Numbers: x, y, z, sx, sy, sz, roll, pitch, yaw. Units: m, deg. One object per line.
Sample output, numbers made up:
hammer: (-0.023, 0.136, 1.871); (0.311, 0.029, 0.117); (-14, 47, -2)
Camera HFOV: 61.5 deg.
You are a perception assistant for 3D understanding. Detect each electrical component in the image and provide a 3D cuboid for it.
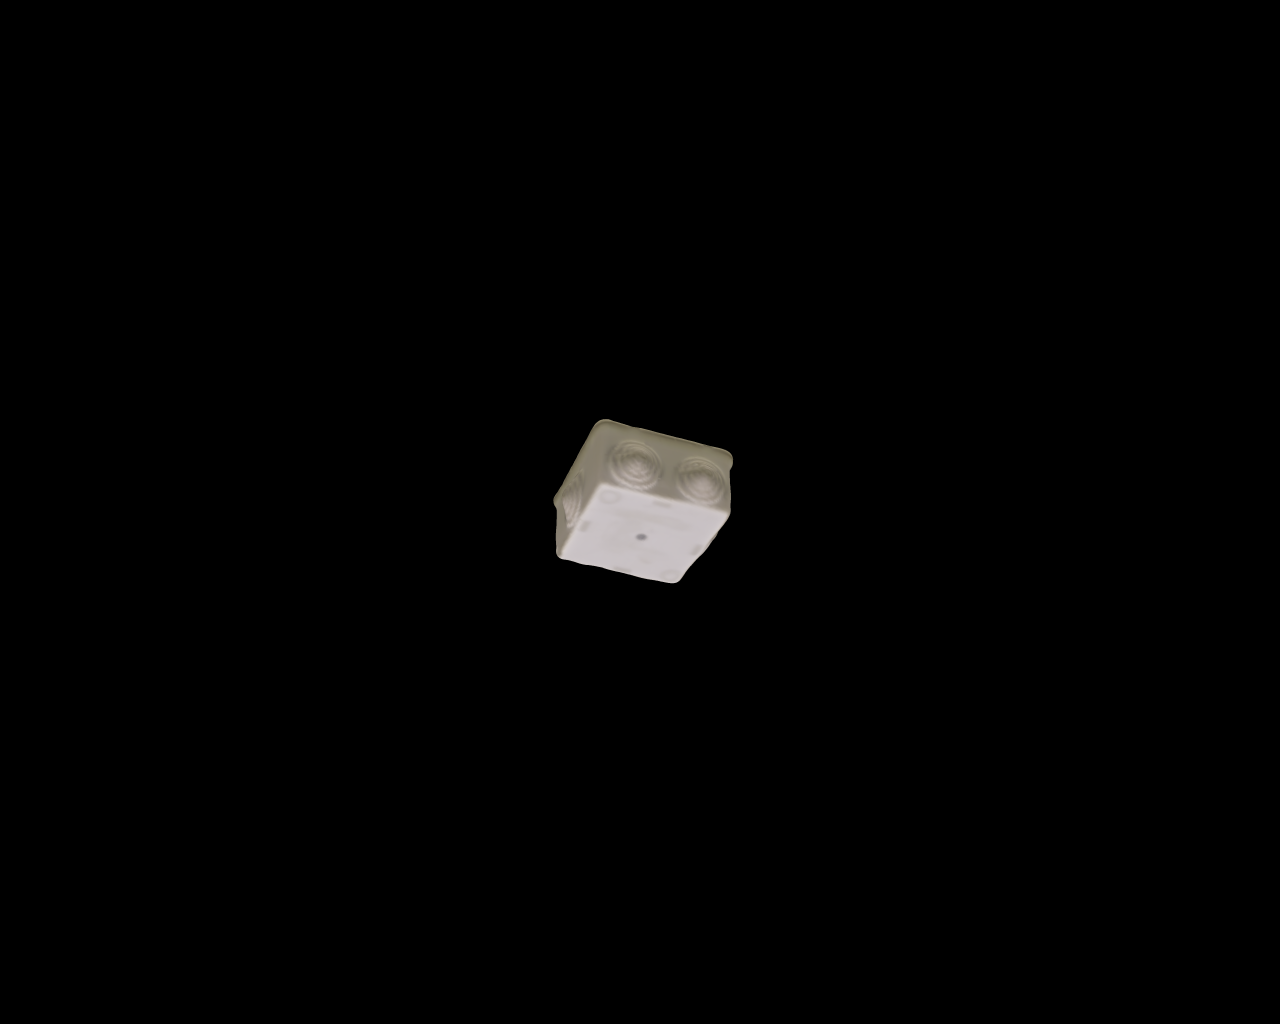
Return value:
electrical component: (0.001, -0.003, 0.650); (0.100, 0.048, 0.099); (14, -40, -17)
